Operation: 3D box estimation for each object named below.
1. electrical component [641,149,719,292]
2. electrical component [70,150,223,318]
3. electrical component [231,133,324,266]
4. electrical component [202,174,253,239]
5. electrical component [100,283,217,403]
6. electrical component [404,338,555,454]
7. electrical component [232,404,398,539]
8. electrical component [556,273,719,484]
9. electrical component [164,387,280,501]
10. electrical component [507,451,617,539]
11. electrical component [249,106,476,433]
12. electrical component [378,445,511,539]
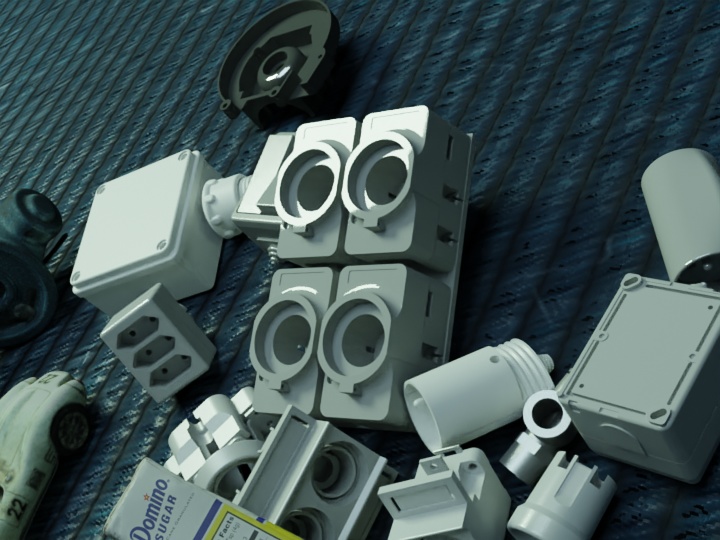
[{"bbox_3d":[0.196,-0.030,0.571,0.079,0.044,0.077,-24,45,22],"label":"electrical component"},{"bbox_3d":[-0.165,-0.027,0.858,0.109,0.056,0.108,-18,48,28],"label":"electrical component"},{"bbox_3d":[-0.047,-0.049,0.775,0.062,0.061,0.096,7,62,43],"label":"electrical component"},{"bbox_3d":[-0.087,-0.053,0.825,0.062,0.048,0.048,-17,48,20],"label":"electrical component"},{"bbox_3d":[-0.141,0.046,0.779,0.047,0.065,0.076,-36,13,11],"label":"electrical component"},{"bbox_3d":[0.070,0.065,0.590,0.081,0.043,0.043,-21,38,-16],"label":"electrical component"},{"bbox_3d":[-0.043,0.148,0.607,0.121,0.079,0.063,-61,21,-17],"label":"electrical component"},{"bbox_3d":[0.154,0.049,0.534,0.062,0.061,0.096,12,59,45],"label":"electrical component"},{"bbox_3d":[-0.080,0.119,0.669,0.078,0.058,0.057,-44,38,2],"label":"electrical component"},{"bbox_3d":[0.101,0.119,0.533,0.040,0.040,0.046,16,64,46],"label":"electrical component"},{"bbox_3d":[0.000,0.000,0.657,0.105,0.060,0.186,-2,73,38],"label":"electrical component"},{"bbox_3d":[0.049,0.128,0.547,0.042,0.081,0.063,-18,25,27],"label":"electrical component"}]
